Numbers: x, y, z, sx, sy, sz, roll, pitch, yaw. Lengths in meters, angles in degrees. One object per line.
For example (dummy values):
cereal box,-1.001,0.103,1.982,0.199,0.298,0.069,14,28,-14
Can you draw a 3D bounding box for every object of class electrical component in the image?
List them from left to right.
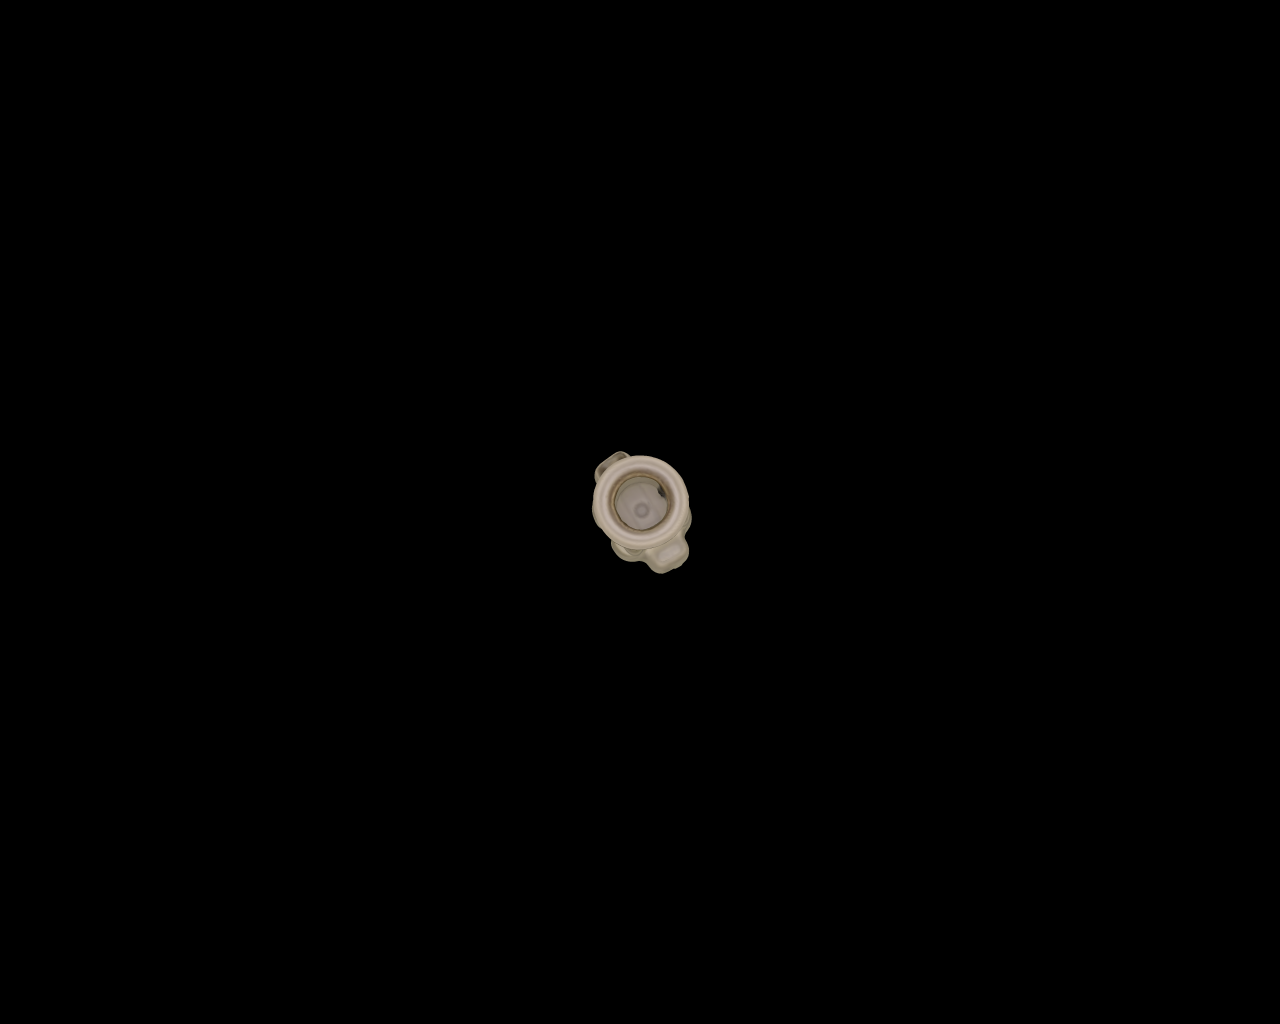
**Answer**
electrical component,0.001,-0.003,0.650,0.058,0.078,0.057,-31,-7,-5
